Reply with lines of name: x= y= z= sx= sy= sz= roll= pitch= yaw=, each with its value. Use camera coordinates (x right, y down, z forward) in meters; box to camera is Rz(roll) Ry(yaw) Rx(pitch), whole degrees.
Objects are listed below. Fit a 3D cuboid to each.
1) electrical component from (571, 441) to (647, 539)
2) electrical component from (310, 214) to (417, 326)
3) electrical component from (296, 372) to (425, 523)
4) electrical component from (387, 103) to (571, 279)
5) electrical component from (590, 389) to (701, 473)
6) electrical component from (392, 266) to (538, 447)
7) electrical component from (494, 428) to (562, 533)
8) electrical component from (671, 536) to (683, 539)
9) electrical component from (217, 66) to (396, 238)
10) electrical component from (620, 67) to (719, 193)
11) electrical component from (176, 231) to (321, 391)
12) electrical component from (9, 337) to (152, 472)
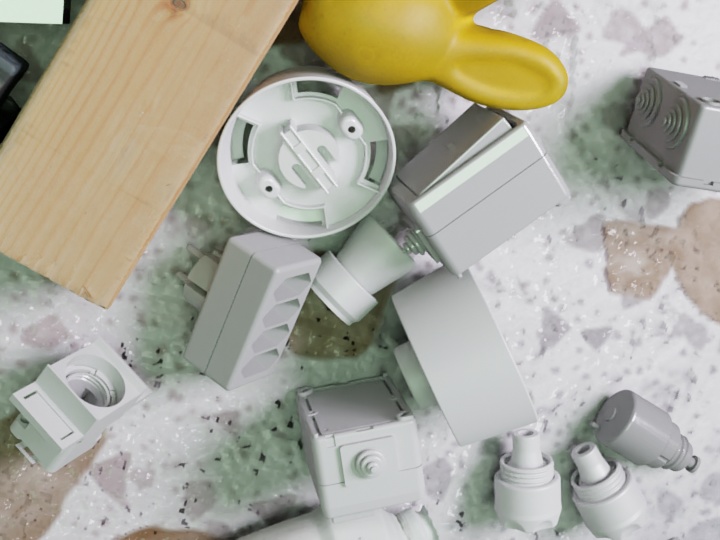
electrical component: x=0.160 y=0.143 z=0.708 sx=0.043 sy=0.043 sz=0.062 roll=-30 pitch=104 yaw=-2
electrical component: x=0.000 y=0.000 z=0.646 sx=0.055 sy=0.045 sz=0.045 roll=-44 pitch=106 yaw=2
electrical component: x=0.001 y=0.109 z=0.644 sx=0.062 sy=0.096 sz=0.061 roll=-10 pitch=105 yaw=-8
electrical component: x=0.058 y=-0.045 z=0.613 sx=0.096 sy=0.061 sz=0.061 roll=-36 pitch=112 yaw=0
electrical component: x=0.191 y=0.110 z=0.708 sx=0.078 sy=0.040 sz=0.040 roll=31 pitch=96 yaw=-15
electrical component: x=0.055 y=0.053 z=0.638 sx=0.060 sy=0.108 sz=0.108 roll=-25 pitch=106 yaw=3
electrical component: x=0.108 y=0.135 z=0.697 sx=0.043 sy=0.043 sz=0.062 roll=-5 pitch=103 yaw=-9
electrical component: x=0.202 y=0.231 z=0.719 sx=0.083 sy=0.075 sz=0.047 roll=-27 pitch=106 yaw=-3
electrical component: x=-0.030 y=-0.067 z=0.612 sx=0.099 sy=0.064 sz=0.099 roll=-1 pitch=113 yaw=-2
electrical component: x=0.216 y=-0.082 z=0.638 sx=0.100 sy=0.099 sz=0.048 roll=7 pitch=114 yaw=-12
electrical component: x=-0.077 y=0.013 z=0.632 sx=0.076 sy=0.047 sz=0.083 roll=33 pitch=113 yaw=22
electrical component: x=-0.165 y=0.080 z=0.621 sx=0.042 sy=0.081 sz=0.063 roll=46 pitch=121 yaw=7
